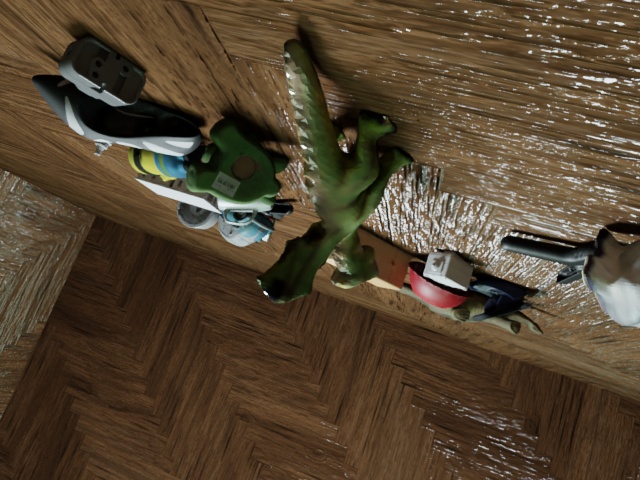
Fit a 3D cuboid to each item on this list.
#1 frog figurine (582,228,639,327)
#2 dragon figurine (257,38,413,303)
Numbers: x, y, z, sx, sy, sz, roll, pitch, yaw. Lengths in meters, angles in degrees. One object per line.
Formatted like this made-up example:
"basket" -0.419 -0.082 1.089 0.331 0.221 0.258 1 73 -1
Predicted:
"frog figurine" 0.401 0.038 0.586 0.138 0.122 0.159 -14 -175 -42
"dragon figurine" 0.002 -0.032 0.631 0.123 0.244 0.405 18 172 30
